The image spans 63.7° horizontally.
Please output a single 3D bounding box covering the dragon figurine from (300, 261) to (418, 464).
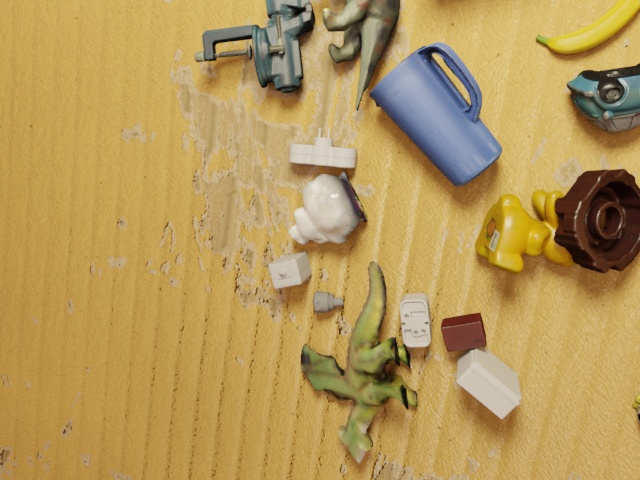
[{"bbox_3d":[0.063,0.254,1.053,0.241,0.123,0.409,-12,93,24],"label":"dragon figurine"}]

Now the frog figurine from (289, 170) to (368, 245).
[{"bbox_3d":[0.003,-0.051,1.017,0.159,0.124,0.135,-28,110,6],"label":"frog figurine"}]
